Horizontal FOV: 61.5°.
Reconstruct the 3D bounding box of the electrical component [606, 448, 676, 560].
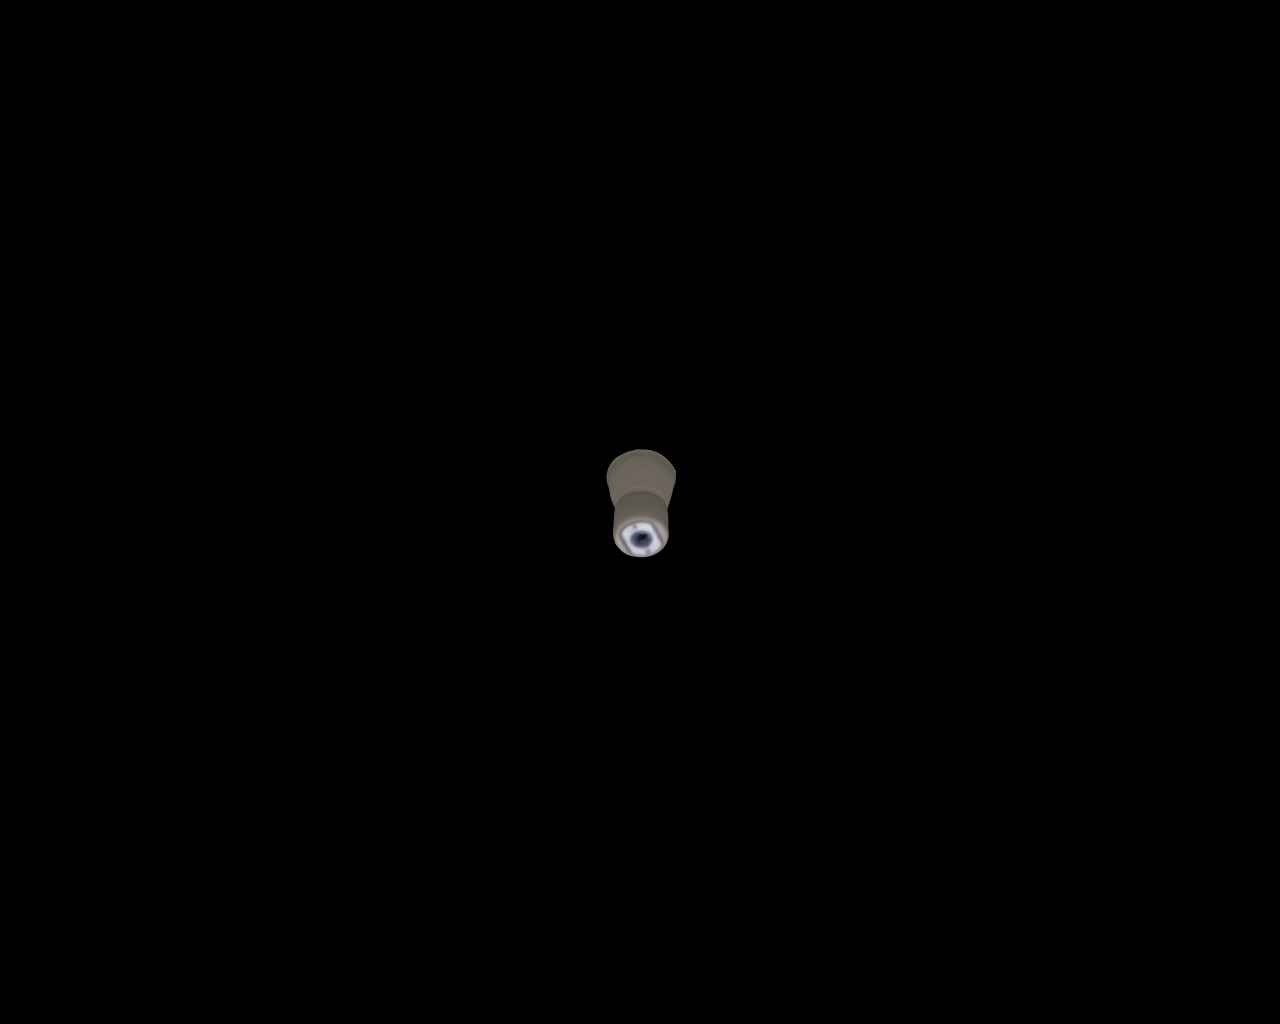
[{"bbox_3d":[0.001,-0.003,0.650,0.044,0.044,0.065,0,39,0],"label":"electrical component"}]
